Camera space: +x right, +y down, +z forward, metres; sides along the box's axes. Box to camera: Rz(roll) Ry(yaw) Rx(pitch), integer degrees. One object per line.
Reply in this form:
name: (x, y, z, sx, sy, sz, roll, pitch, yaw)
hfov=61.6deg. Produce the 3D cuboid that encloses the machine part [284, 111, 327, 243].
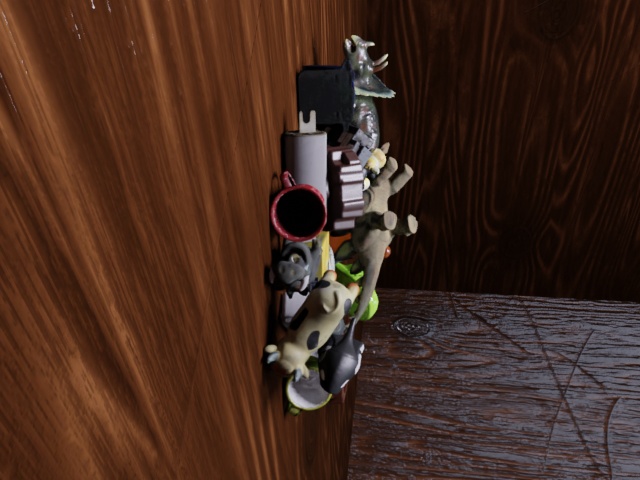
machine part: (-0.027, -0.110, 0.975, 0.079, 0.079, 0.243, -66, 158, -69)

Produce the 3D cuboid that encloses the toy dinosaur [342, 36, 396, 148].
toy dinosaur: (0.075, -0.247, 1.241, 0.131, 0.192, 0.404, -31, 122, -78)

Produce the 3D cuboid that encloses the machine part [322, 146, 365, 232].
machine part: (0.016, -0.100, 1.040, 0.180, 0.056, 0.179, 25, -60, 53)

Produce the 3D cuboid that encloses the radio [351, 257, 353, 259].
radio: (0.062, -0.043, 1.615, 0.229, 0.073, 0.131, 76, 18, -64)

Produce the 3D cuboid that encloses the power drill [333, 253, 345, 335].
power drill: (0.020, 0.135, 1.318, 0.232, 0.086, 0.207, 22, 74, -69)

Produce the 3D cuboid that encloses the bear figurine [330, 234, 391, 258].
bear figurine: (0.093, -0.018, 1.419, 0.132, 0.196, 0.120, -59, 147, -75)

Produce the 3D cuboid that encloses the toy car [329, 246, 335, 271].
toy car: (-0.002, -0.004, 1.185, 0.073, 0.056, 0.201, -58, 142, -73)

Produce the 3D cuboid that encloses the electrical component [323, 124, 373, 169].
electrical component: (0.043, -0.182, 1.126, 0.058, 0.134, 0.115, 33, 92, -43)

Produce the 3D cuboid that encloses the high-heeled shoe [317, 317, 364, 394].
high-heeled shoe: (0.026, 0.234, 0.974, 0.248, 0.086, 0.145, 105, 5, -59)

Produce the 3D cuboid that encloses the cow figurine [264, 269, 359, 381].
cow figurine: (-0.018, 0.152, 0.895, 0.195, 0.085, 0.127, -55, 176, 16)

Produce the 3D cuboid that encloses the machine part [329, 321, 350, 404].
machine part: (0.035, 0.337, 1.506, 0.201, 0.087, 0.201, -49, 143, -76)

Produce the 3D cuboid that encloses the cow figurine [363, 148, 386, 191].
cow figurine: (0.074, -0.134, 1.164, 0.167, 0.068, 0.098, -49, 177, 9)

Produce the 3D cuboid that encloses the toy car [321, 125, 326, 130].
toy car: (0.051, -0.286, 1.391, 0.161, 0.109, 0.103, 96, -14, -48)

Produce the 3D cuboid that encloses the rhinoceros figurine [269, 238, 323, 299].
rhinoceros figurine: (-0.044, 0.046, 0.939, 0.190, 0.073, 0.112, 53, 54, -84)

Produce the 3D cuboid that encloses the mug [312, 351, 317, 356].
mug: (0.000, 0.298, 1.308, 0.107, 0.081, 0.109, 102, -10, -64)

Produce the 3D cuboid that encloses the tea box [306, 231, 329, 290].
tea box: (-0.018, 0.073, 1.116, 0.098, 0.068, 0.169, -67, 157, -66)

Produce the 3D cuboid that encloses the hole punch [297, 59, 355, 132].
hole punch: (0.014, -0.297, 1.093, 0.092, 0.116, 0.142, -89, 178, -67)

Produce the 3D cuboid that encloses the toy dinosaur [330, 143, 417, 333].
toy dinosaur: (0.117, -0.026, 1.222, 0.105, 0.199, 0.471, 27, 57, -31)
